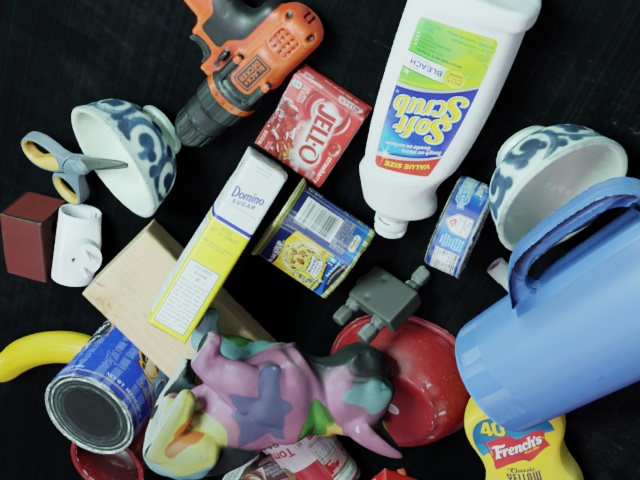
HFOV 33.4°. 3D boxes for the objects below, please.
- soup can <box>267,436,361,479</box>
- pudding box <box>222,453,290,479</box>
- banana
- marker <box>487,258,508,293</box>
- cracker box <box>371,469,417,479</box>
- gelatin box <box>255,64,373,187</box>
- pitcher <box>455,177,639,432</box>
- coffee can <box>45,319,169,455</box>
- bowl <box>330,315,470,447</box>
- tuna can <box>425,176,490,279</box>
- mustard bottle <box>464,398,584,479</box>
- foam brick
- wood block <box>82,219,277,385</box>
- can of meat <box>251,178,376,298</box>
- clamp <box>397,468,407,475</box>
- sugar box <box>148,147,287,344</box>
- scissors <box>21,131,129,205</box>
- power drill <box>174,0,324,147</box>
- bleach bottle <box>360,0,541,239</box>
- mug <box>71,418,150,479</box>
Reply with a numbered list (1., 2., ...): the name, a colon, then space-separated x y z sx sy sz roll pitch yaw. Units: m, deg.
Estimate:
1. soup can: -0.012 0.228 1.147 0.069 0.068 0.102 -27 106 34
2. pudding box: -0.051 0.289 1.220 0.114 0.039 0.090 -33 105 36
3. banana: -0.314 0.137 1.239 0.198 0.037 0.069 -4 117 26
4. marker: 0.200 0.065 0.982 0.121 0.020 0.020 46 127 -9
5. cracker box: 0.110 0.331 1.112 0.213 0.072 0.164 24 131 -22
6. gelatin box: -0.007 -0.102 0.958 0.073 0.030 0.089 35 128 0
7. pitcher: 0.226 0.058 0.885 0.243 0.144 0.149 -37 70 32
8. coffee can: -0.210 0.143 1.133 0.103 0.140 0.103 11 124 17
9. bowl: 0.078 0.153 1.069 0.162 0.055 0.162 11 124 16
10. tuna can: 0.122 -0.012 0.926 0.034 0.086 0.086 24 127 10
11. mustard bottle: 0.193 0.188 1.039 0.096 0.058 0.191 -10 116 22
12. foam brick: -0.301 -0.003 1.135 0.051 0.053 0.078 14 125 15
13. wood block: -0.129 0.088 1.077 0.091 0.090 0.206 -44 99 4
14. can of meat: -0.006 0.001 0.994 0.084 0.057 0.102 34 150 -3
15. clamp: 0.034 0.328 1.189 0.210 0.036 0.164 -42 129 21
16. sugar box: -0.092 0.002 0.973 0.048 0.093 0.176 33 96 -9
17. scissors: -0.227 -0.060 1.042 0.202 0.016 0.096 20 145 42
18. power drill: -0.114 -0.189 0.935 0.187 0.057 0.185 45 123 -12
19. bleach bottle: 0.096 -0.102 0.896 0.102 0.068 0.251 22 129 9
20. mug: -0.232 0.243 1.243 0.093 0.081 0.117 29 127 4
